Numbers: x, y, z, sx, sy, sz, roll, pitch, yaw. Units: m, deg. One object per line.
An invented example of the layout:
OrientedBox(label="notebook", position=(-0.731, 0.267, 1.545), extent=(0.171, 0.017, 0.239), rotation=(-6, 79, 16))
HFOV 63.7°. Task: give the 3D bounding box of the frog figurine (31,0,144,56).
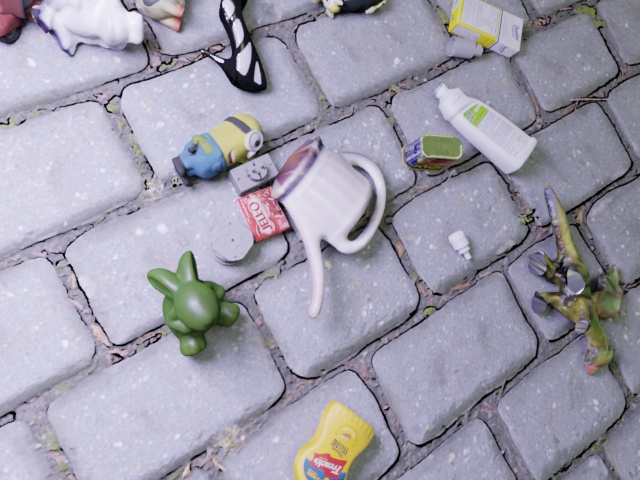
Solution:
OrientedBox(label="frog figurine", position=(-0.392, -0.394, 0.899), extent=(0.159, 0.134, 0.125), rotation=(-10, 54, 0))

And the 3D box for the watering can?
OrientedBox(label="watering can", position=(0.003, -0.048, 0.963), extent=(0.223, 0.103, 0.354), rotation=(38, 60, -13))

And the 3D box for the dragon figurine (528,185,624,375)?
OrientedBox(label="dragon figurine", position=(0.594, 0.091, 1.156), extent=(0.242, 0.121, 0.414), rotation=(10, 78, -33))
